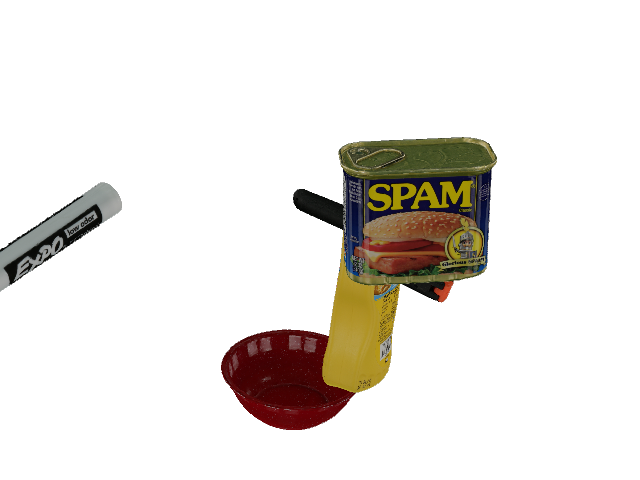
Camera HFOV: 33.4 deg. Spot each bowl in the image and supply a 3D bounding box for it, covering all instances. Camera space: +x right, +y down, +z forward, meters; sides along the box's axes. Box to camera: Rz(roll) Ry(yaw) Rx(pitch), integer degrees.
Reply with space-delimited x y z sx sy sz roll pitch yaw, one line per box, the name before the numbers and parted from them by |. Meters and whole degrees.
bowl | -0.031 0.164 1.200 0.162 0.055 0.162 3 26 -1

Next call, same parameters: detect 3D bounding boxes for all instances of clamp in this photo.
clamp | 0.075 -0.009 1.238 0.164 0.210 0.036 -13 -39 -26

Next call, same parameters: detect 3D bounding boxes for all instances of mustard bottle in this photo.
mustard bottle | 0.045 0.035 0.973 0.058 0.192 0.096 15 21 20

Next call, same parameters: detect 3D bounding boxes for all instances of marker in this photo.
marker | -0.150 0.007 0.544 0.020 0.020 0.120 0 30 44

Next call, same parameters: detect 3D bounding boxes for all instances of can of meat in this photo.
can of meat | 0.064 -0.019 0.716 0.102 0.084 0.057 -3 25 -3
